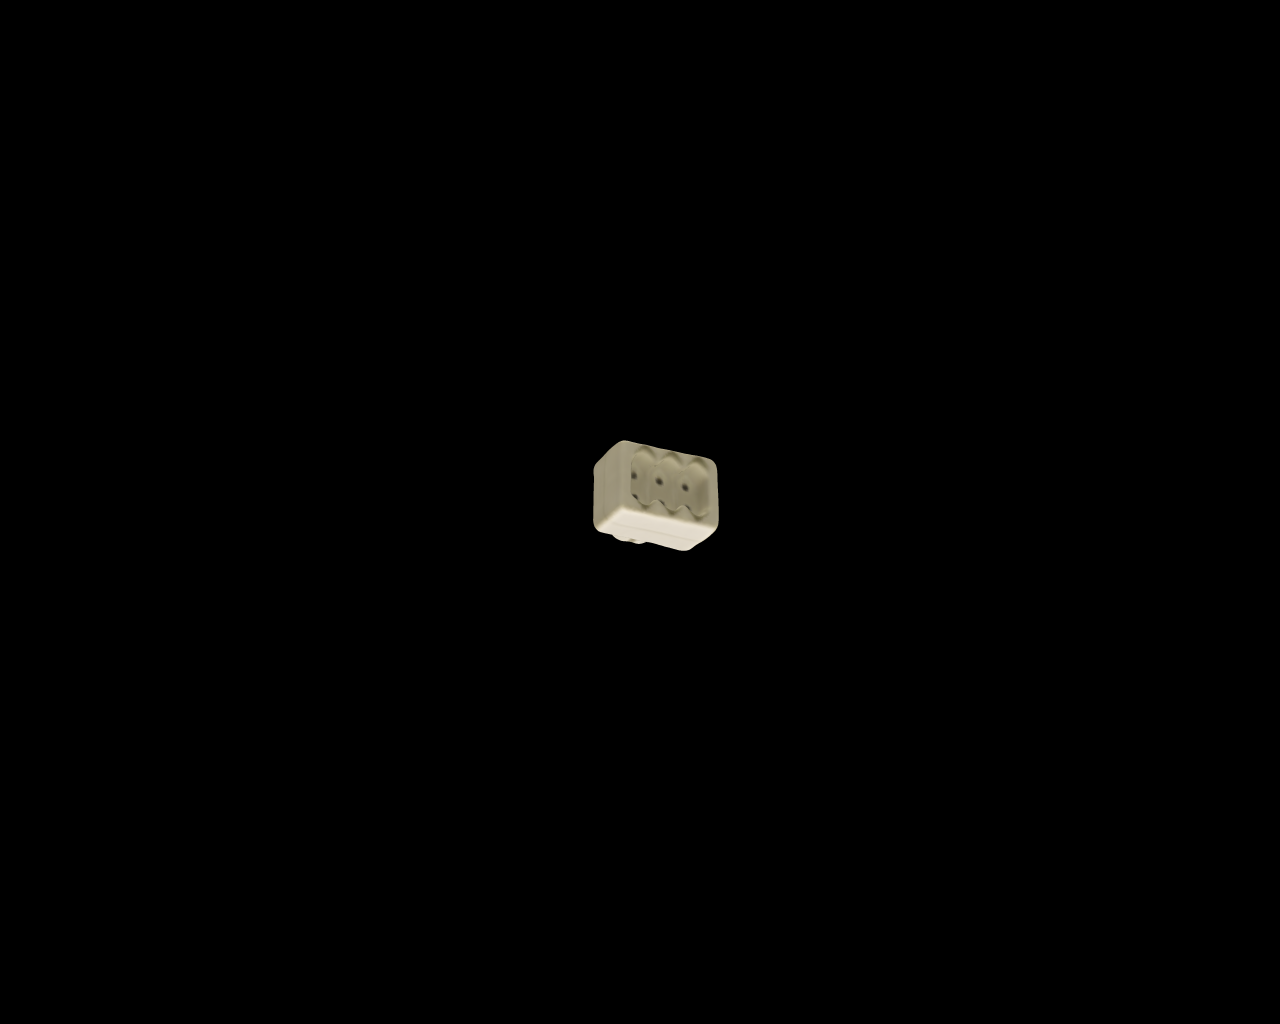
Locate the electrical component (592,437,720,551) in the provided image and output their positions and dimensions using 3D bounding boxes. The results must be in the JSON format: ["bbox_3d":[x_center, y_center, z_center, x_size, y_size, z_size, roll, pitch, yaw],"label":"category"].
[{"bbox_3d":[0.001,-0.003,0.650,0.066,0.047,0.076,12,-27,-25],"label":"electrical component"}]
